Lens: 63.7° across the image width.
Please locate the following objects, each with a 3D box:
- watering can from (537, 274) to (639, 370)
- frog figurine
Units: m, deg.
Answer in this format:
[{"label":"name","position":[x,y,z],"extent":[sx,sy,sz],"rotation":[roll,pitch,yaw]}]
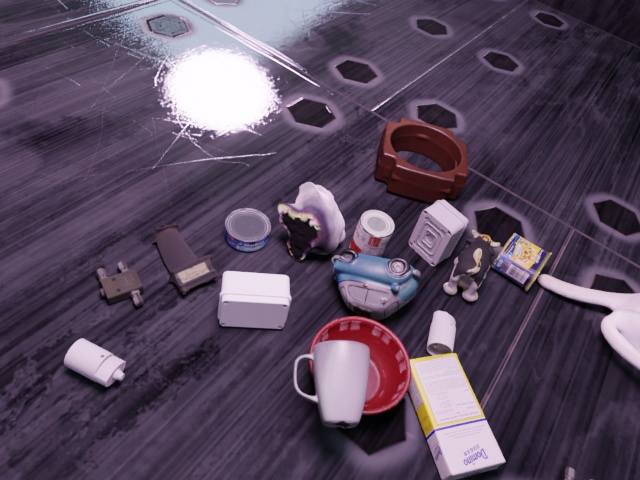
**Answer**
[{"label":"watering can","position":[0.612,0.149,0.982],"extent":[0.226,0.101,0.353],"rotation":[-17,45,-29]},{"label":"frog figurine","position":[0.003,-0.050,0.994],"extent":[0.137,0.121,0.162],"rotation":[57,41,-8]}]
